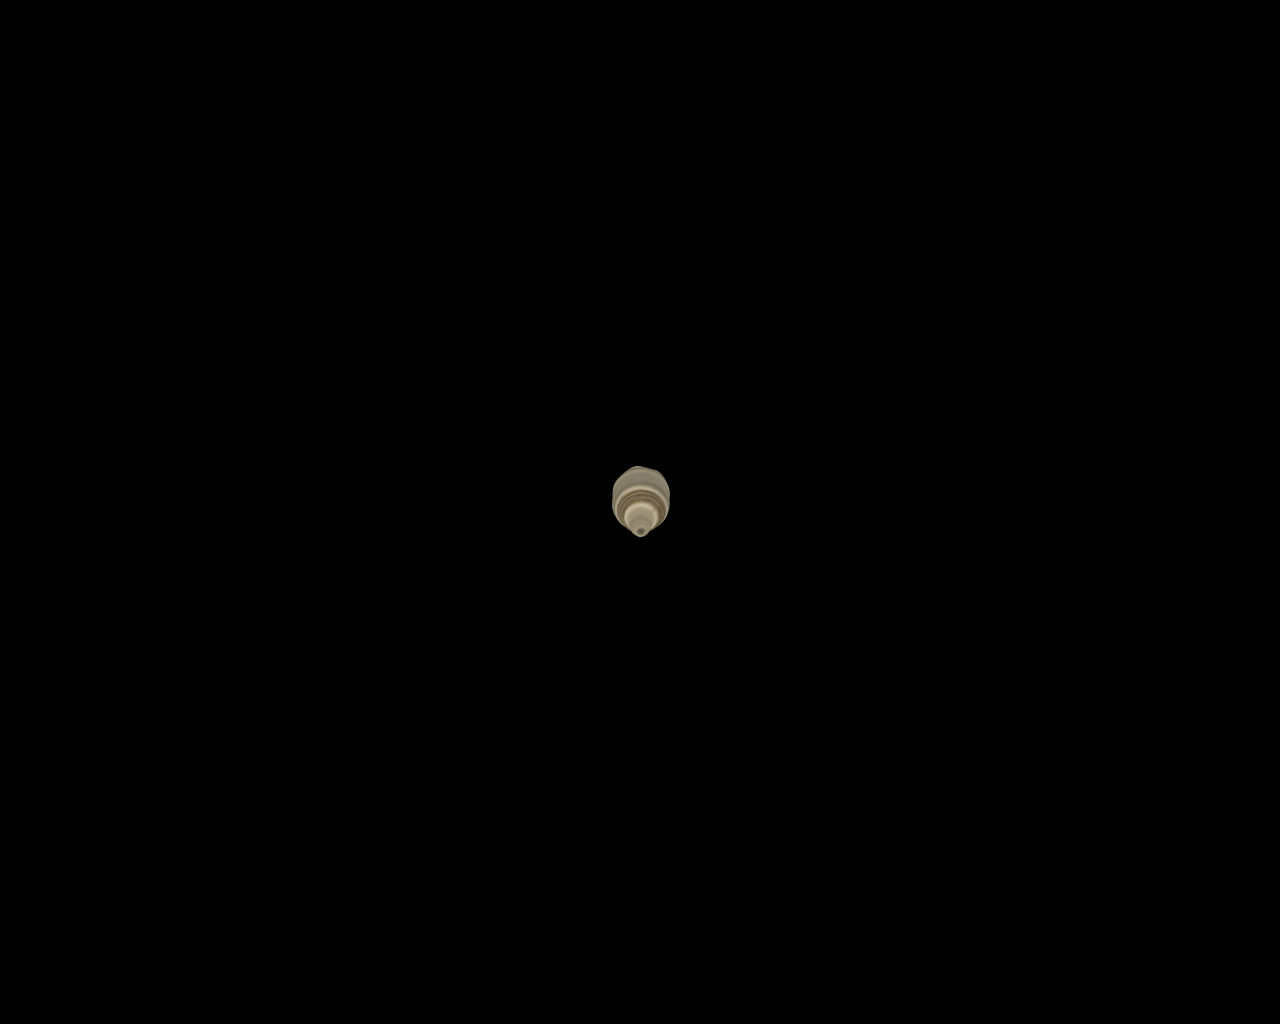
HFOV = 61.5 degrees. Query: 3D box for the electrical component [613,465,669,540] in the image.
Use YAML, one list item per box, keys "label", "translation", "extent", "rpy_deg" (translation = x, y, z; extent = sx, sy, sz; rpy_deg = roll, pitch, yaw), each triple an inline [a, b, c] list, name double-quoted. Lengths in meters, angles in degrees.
- label: "electrical component"
  translation: [0.001, -0.003, 0.650]
  extent: [0.035, 0.035, 0.061]
  rpy_deg: [0, 27, 0]
